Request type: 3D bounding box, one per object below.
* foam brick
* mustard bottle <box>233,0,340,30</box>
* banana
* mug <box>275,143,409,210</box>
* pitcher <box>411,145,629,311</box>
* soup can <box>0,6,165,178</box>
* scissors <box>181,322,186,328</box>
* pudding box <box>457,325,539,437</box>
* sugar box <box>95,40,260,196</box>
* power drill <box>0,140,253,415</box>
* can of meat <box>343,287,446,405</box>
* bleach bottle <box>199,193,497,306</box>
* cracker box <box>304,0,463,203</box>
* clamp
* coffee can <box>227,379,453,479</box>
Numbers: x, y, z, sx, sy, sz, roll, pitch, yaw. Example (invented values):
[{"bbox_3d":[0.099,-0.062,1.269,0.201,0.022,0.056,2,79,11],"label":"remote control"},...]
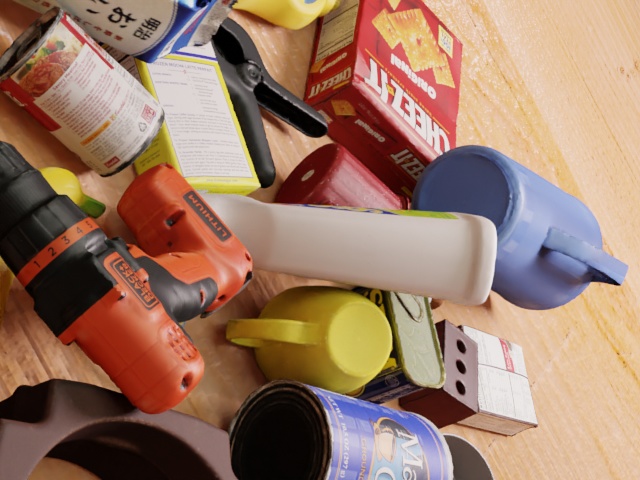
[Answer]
[{"bbox_3d":[0.108,0.122,0.968,0.053,0.051,0.078,38,42,-33],"label":"foam brick"},{"bbox_3d":[-0.046,-0.247,0.999,0.191,0.058,0.096,9,55,-51],"label":"mustard bottle"},{"bbox_3d":[-0.188,0.010,0.656,0.069,0.037,0.197,48,37,-20],"label":"banana"},{"bbox_3d":[0.017,-0.023,0.901,0.081,0.093,0.117,41,15,-22],"label":"mug"},{"bbox_3d":[0.192,-0.009,1.042,0.242,0.149,0.145,22,46,-59],"label":"pitcher"},{"bbox_3d":[-0.165,-0.100,0.733,0.102,0.069,0.068,44,39,-28],"label":"soup can"},{"bbox_3d":[-0.140,0.023,0.699,0.201,0.016,0.096,58,25,-31],"label":"scissors"},{"bbox_3d":[0.163,0.139,1.045,0.113,0.039,0.090,20,53,-44],"label":"pudding box"},{"bbox_3d":[-0.116,-0.113,0.830,0.093,0.048,0.176,-2,67,-53],"label":"sugar box"},{"bbox_3d":[-0.122,0.004,0.653,0.184,0.057,0.187,51,19,-2],"label":"power drill"},{"bbox_3d":[0.047,0.084,0.882,0.057,0.084,0.102,14,57,-48],"label":"can of meat"},{"bbox_3d":[-0.005,0.001,0.786,0.250,0.103,0.068,6,93,-14],"label":"bleach bottle"},{"bbox_3d":[0.072,-0.170,1.096,0.164,0.072,0.213,39,42,-31],"label":"cracker box"},{"bbox_3d":[-0.060,-0.135,0.923,0.171,0.039,0.120,61,32,-4],"label":"clamp"},{"bbox_3d":[0.015,0.164,0.769,0.140,0.103,0.103,23,51,-44],"label":"coffee can"}]
